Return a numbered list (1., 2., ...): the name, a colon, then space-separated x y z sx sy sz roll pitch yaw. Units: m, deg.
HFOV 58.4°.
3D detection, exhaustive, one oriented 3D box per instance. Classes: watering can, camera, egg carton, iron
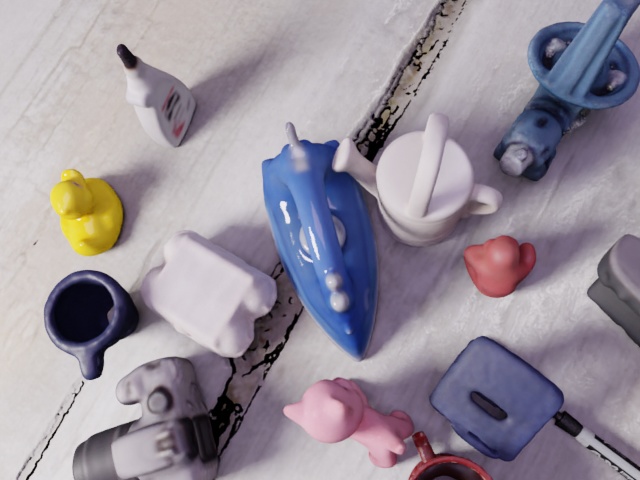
1. watering can: 0.101 -0.062 0.598 0.172 0.194 0.101 -6 75 5
2. camera: -0.194 0.210 0.610 0.137 0.101 0.143 -19 75 1
3. egg carton: -0.128 0.061 0.656 0.150 0.069 0.107 29 81 12
4. iron: 0.006 0.002 0.619 0.118 0.141 0.258 -17 75 2

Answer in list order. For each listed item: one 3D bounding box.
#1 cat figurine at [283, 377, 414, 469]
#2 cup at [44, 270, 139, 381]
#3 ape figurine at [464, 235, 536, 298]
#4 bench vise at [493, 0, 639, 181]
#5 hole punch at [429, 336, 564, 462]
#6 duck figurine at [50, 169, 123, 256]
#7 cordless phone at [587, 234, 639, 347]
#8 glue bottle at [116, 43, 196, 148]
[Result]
1. cat figurine: 0.032 0.184 0.584 0.127 0.118 0.067 27 80 12
2. cup: -0.244 0.099 0.646 0.091 0.095 0.118 -12 75 3
3. ape figurine: 0.195 0.021 0.620 0.077 0.092 0.076 18 79 10
4. bench vise: 0.269 -0.159 0.591 0.121 0.220 0.207 17 79 10
5. hole punch: 0.178 0.165 0.587 0.108 0.091 0.101 36 82 13
6. duck figurine: -0.288 -0.036 0.688 0.077 0.086 0.104 -11 75 4
7. cordless phone: 0.354 0.049 0.549 0.147 0.185 0.094 43 84 14
8. glue bottle: -0.196 -0.174 0.667 0.037 0.173 0.078 15 78 10
